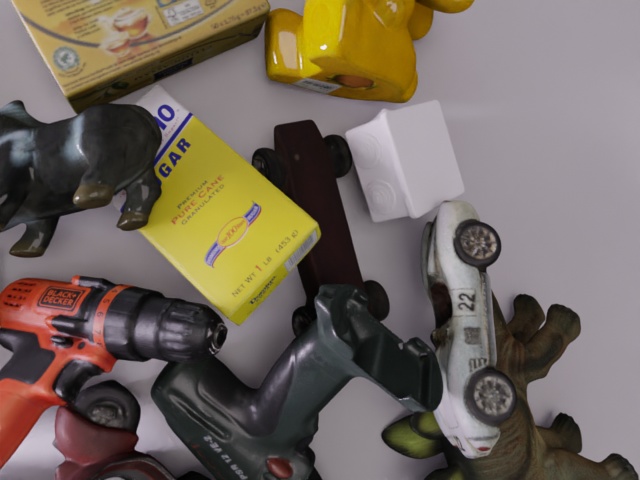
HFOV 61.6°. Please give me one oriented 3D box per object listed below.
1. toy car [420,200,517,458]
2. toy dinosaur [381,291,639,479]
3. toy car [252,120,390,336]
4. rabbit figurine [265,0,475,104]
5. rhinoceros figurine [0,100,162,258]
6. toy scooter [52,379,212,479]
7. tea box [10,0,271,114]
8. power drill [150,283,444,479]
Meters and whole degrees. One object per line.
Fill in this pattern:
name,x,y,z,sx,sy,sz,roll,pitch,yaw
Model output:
toy car,0.113,0.067,0.433,0.056,0.073,0.201,2,71,-3
toy dinosaur,0.173,0.217,0.502,0.199,0.105,0.471,-17,87,-8
toy car,-0.001,-0.001,0.467,0.089,0.053,0.202,-19,96,-31
rabbit figurine,0.045,-0.209,0.443,0.162,0.122,0.173,3,88,-21
rhinoceros figurine,-0.203,-0.049,0.364,0.190,0.073,0.112,-7,77,7
toy scooter,-0.153,0.210,0.400,0.183,0.075,0.135,50,49,-8
tea box,-0.136,-0.179,0.415,0.170,0.068,0.098,-27,98,-13
power drill,-0.004,0.143,0.422,0.232,0.086,0.207,42,121,-6
